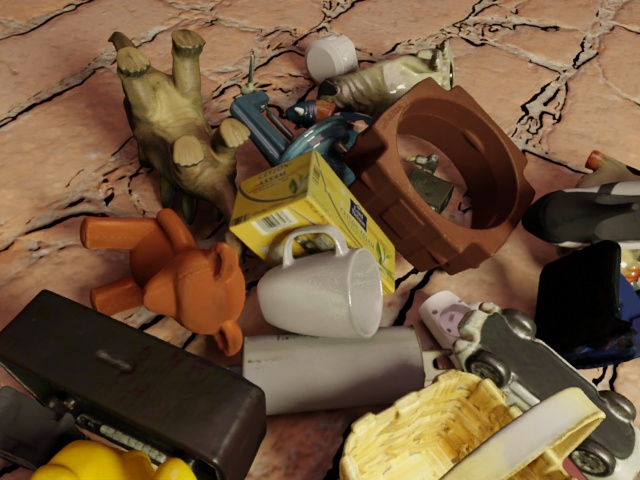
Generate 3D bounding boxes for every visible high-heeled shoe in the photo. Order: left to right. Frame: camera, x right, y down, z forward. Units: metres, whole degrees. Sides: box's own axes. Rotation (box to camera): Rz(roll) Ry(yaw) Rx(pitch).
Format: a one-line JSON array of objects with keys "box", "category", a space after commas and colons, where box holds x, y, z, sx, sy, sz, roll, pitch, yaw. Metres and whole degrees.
[{"box": [0.349, -0.028, 0.573, 0.249, 0.145, 0.086, -1, 85, -17], "category": "high-heeled shoe"}]

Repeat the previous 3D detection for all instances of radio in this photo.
[{"box": [-0.161, 0.139, 0.475, 0.230, 0.131, 0.073, 21, 53, 15], "category": "radio"}]

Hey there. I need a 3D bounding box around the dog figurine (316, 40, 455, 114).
[{"box": [0.103, -0.236, 0.828, 0.191, 0.121, 0.172, 3, 14, 24], "category": "dog figurine"}]

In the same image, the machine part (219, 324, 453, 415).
[{"box": [0.011, 0.125, 0.524, 0.243, 0.079, 0.079, -3, 50, -3], "category": "machine part"}]

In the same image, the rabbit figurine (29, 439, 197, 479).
[{"box": [-0.134, 0.224, 0.410, 0.173, 0.162, 0.122, 32, 42, 2], "category": "rabbit figurine"}]

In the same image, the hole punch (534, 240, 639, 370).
[{"box": [0.285, 0.078, 0.541, 0.092, 0.142, 0.116, 27, 65, -12], "category": "hole punch"}]

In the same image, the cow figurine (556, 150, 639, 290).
[{"box": [0.347, -0.017, 0.649, 0.127, 0.085, 0.195, 27, 54, 28], "category": "cow figurine"}]

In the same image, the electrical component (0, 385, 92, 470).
[{"box": [-0.275, 0.169, 0.486, 0.119, 0.074, 0.048, 18, 51, 9], "category": "electrical component"}]

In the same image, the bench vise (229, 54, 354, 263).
[{"box": [-0.041, -0.107, 0.679, 0.224, 0.128, 0.241, -31, 74, -33], "category": "bench vise"}]

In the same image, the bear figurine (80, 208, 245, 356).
[{"box": [-0.157, 0.042, 0.537, 0.132, 0.120, 0.196, -10, 21, -26], "category": "bear figurine"}]

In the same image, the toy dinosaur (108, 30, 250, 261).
[{"box": [-0.191, -0.150, 0.669, 0.105, 0.198, 0.472, -16, 61, -25], "category": "toy dinosaur"}]

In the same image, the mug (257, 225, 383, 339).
[{"box": [-0.007, 0.042, 0.501, 0.107, 0.109, 0.081, -8, 25, 26], "category": "mug"}]

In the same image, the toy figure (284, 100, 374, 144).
[{"box": [0.026, -0.161, 0.765, 0.154, 0.064, 0.058, 24, 48, 0], "category": "toy figure"}]

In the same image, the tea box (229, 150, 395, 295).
[{"box": [-0.001, -0.002, 0.558, 0.098, 0.169, 0.068, -18, 46, 26], "category": "tea box"}]

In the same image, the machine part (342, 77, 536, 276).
[{"box": [0.141, -0.075, 0.640, 0.201, 0.087, 0.201, 46, 57, -2], "category": "machine part"}]

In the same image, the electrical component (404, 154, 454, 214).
[{"box": [0.133, -0.069, 0.710, 0.078, 0.045, 0.102, 30, 55, 24], "category": "electrical component"}]

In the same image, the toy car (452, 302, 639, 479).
[{"box": [0.212, 0.141, 0.503, 0.202, 0.056, 0.073, 41, 58, 8], "category": "toy car"}]
